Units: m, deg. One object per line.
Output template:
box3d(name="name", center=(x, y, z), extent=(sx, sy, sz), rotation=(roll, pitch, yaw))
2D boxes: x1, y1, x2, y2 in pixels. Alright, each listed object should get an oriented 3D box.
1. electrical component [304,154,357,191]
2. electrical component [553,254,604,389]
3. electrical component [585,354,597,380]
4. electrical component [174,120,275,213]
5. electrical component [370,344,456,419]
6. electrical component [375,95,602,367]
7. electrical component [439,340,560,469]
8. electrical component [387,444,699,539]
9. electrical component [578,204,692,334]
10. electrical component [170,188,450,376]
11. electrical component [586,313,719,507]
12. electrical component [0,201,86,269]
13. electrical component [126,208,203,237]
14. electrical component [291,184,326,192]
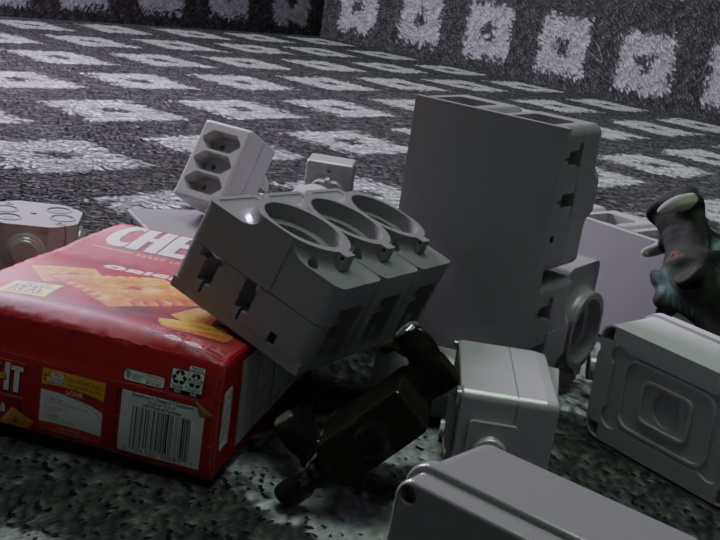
box3d(name="electrical component", center=(-0.034, -0.075, 1.069), extent=(0.047, 0.065, 0.076), rotation=(9, 16, 2))
box3d(name="electrical component", center=(0.129, 0.034, 0.737), extent=(0.056, 0.089, 0.050), rotation=(19, 19, 32))
box3d(name="electrical component", center=(0.184, 0.070, 0.725), extent=(0.062, 0.043, 0.043), rotation=(8, 16, 4))
box3d(name="electrical component", center=(-0.098, -0.070, 0.856), extent=(0.047, 0.065, 0.077), rotation=(18, -10, 29))
box3d(name="electrical component", center=(0.052, 0.069, 0.658), extent=(0.081, 0.043, 0.043), rotation=(13, 17, 16))
box3d(name="electrical component", center=(0.082, -0.011, 0.691), extent=(0.105, 0.186, 0.060), rotation=(19, 19, 32))
box3d(name="electrical component", center=(0.078, 0.085, 0.585), extent=(0.061, 0.061, 0.096), rotation=(9, 16, 2))
box3d(name="electrical component", center=(0.067, 0.125, 0.415), extent=(0.113, 0.078, 0.057), rotation=(20, 17, 36))
box3d(name="electrical component", center=(0.205, 0.000, 0.890), extent=(0.062, 0.089, 0.150), rotation=(-7, 22, -42))
box3d(name="electrical component", center=(-0.021, -0.003, 0.613), extent=(0.089, 0.061, 0.150), rotation=(34, 19, 19))
box3d(name="electrical component", center=(0.198, 0.079, 0.637), extent=(0.057, 0.078, 0.113), rotation=(-7, 22, -35))
box3d(name="electrical component", center=(-0.242, -0.018, 0.793), extent=(0.080, 0.051, 0.080), rotation=(8, 16, -2))
box3d(name="electrical component", center=(-0.130, -0.013, 0.837), extent=(0.100, 0.048, 0.100), rotation=(0, 18, -27))
box3d(name="electrical component", center=(0.000, 0.000, 0.763), extent=(0.074, 0.052, 0.138), rotation=(42, -2, 41))
